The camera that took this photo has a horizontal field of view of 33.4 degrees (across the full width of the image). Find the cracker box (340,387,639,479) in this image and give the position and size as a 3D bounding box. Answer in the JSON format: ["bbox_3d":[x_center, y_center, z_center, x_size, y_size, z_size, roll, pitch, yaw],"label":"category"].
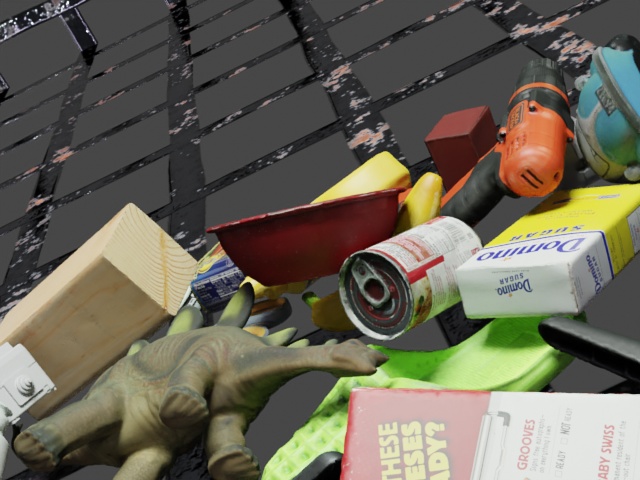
[{"bbox_3d":[0.115,0.154,0.482,0.214,0.072,0.164,-1,54,13],"label":"cracker box"}]

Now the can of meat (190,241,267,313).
[{"bbox_3d":[-0.071,0.023,1.057,0.084,0.057,0.102,-21,17,38],"label":"can of meat"}]

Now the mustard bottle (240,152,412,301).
[{"bbox_3d":[0.001,-0.002,0.999,0.191,0.058,0.096,-36,-19,-27],"label":"mustard bottle"}]

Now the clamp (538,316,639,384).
[{"bbox_3d":[0.221,0.102,0.635,0.210,0.036,0.164,-7,40,28],"label":"clamp"}]

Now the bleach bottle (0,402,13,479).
[{"bbox_3d":[-0.322,0.235,0.834,0.103,0.068,0.250,-7,44,37],"label":"bleach bottle"}]

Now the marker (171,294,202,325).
[{"bbox_3d":[-0.122,0.055,1.106,0.020,0.020,0.121,-13,27,28],"label":"marker"}]

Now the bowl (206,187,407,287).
[{"bbox_3d":[-0.006,0.001,0.841,0.162,0.055,0.162,-12,0,0],"label":"bowl"}]

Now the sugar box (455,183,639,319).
[{"bbox_3d":[0.185,0.005,0.809,0.094,0.048,0.175,-6,15,39],"label":"sugar box"}]

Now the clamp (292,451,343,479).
[{"bbox_3d":[-0.045,0.214,0.672,0.172,0.039,0.120,-29,43,25],"label":"clamp"}]

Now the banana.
[{"bbox_3d":[0.044,0.025,0.900,0.037,0.070,0.198,3,-35,-42],"label":"banana"}]

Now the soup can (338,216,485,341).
[{"bbox_3d":[0.071,0.026,0.798,0.069,0.068,0.102,-2,14,43],"label":"soup can"}]

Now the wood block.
[{"bbox_3d":[-0.223,0.072,1.012,0.206,0.090,0.090,-38,19,28],"label":"wood block"}]

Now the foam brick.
[{"bbox_3d":[0.144,-0.081,1.031,0.051,0.078,0.052,-5,32,39],"label":"foam brick"}]

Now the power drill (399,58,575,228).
[{"bbox_3d":[0.140,-0.062,0.927,0.188,0.057,0.184,-45,14,35],"label":"power drill"}]

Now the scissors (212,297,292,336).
[{"bbox_3d":[-0.119,0.105,1.006,0.202,0.016,0.096,-23,21,9],"label":"scissors"}]
